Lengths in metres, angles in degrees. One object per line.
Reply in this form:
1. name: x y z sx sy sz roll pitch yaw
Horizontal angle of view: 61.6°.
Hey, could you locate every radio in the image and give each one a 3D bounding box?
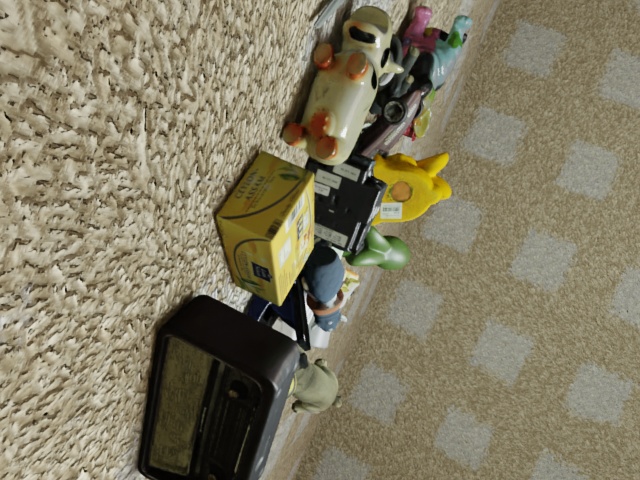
1. radio: -0.111 0.183 0.575 0.073 0.131 0.229 -51 161 -58

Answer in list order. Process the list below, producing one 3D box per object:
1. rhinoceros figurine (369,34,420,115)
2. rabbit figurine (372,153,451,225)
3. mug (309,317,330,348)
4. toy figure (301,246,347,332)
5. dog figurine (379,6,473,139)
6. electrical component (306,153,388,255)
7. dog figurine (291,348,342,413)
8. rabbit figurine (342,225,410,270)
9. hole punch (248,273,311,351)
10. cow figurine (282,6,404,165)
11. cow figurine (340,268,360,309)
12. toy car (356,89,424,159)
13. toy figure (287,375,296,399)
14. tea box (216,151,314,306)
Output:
1. rhinoceros figurine: 0.088 -0.246 0.799 0.112 0.073 0.190 -55 170 -1
2. rabbit figurine: 0.147 -0.113 0.949 0.173 0.162 0.121 -87 166 -69
3. mug: -0.008 0.165 1.132 0.109 0.081 0.107 19 86 -77
4. toy figure: 0.009 0.077 0.808 0.058 0.064 0.154 -71 164 -45
5. dog figurine: 0.179 -0.291 0.967 0.191 0.108 0.219 10 101 -86
6. electrical component: 0.029 -0.060 0.770 0.134 0.115 0.058 -69 170 20
7. dog figurine: -0.026 0.266 1.043 0.190 0.172 0.121 104 2 -67
8. rabbit figurine: 0.096 -0.001 1.039 0.159 0.170 0.121 -7 119 -77
9. hole punch: -0.063 0.107 0.800 0.142 0.092 0.116 69 16 -70
10. cow figurine: 0.037 -0.183 0.644 0.194 0.086 0.127 -70 162 3
11. cow figurine: 0.047 0.129 1.326 0.098 0.068 0.167 -65 166 19
12. toy car: 0.081 -0.149 0.810 0.202 0.053 0.089 -40 174 31
13. toy figure: -0.082 0.224 0.873 0.180 0.082 0.089 99 -23 -77
14. tea box: -0.055 -0.007 0.609 0.098 0.068 0.169 -60 168 -28
